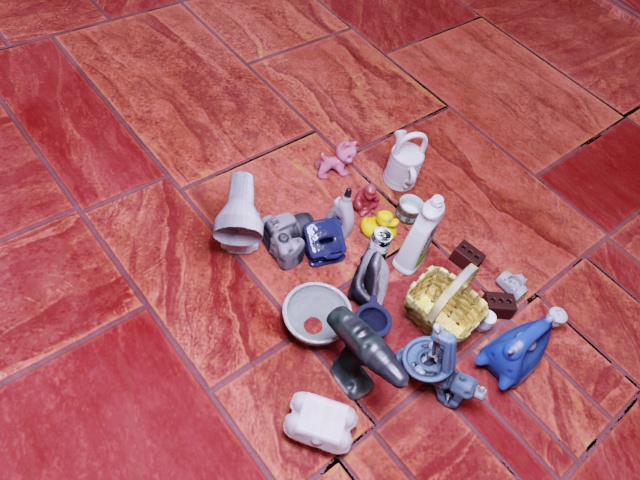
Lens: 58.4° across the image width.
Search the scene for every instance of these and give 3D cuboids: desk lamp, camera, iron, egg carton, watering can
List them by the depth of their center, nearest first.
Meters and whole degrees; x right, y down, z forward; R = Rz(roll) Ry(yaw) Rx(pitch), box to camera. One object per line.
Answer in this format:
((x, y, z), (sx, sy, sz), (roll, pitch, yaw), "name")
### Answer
((0.001, 0.389, 1.214), (0.150, 0.069, 0.107), (17, 52, 2), "egg carton")
((0.498, 0.242, 1.379), (0.259, 0.141, 0.118), (-30, 64, -29), "iron")
((-0.200, -0.053, 1.422), (0.118, 0.213, 0.203), (4, 52, -8), "desk lamp")
((-0.072, -0.018, 1.492), (0.137, 0.101, 0.143), (-22, 60, -25), "camera")
((0.249, -0.247, 1.672), (0.101, 0.194, 0.172), (-23, 60, -25), "watering can")

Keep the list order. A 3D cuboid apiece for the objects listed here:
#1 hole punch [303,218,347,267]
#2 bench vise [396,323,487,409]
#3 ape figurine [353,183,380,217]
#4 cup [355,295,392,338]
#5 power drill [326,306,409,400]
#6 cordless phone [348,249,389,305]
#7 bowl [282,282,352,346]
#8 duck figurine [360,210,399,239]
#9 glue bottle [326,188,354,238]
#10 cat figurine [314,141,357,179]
((0.014, 0.005, 1.498), (0.109, 0.091, 0.101), (-12, 56, -19), "hole punch")
((0.282, 0.266, 1.268), (0.207, 0.220, 0.121), (17, 52, 2), "bench vise")
((0.134, -0.122, 1.618), (0.078, 0.092, 0.076), (-1, 53, -12), "ape figurine")
((0.118, 0.199, 1.366), (0.091, 0.095, 0.117), (8, 52, -5), "cup")
((0.092, 0.261, 1.242), (0.076, 0.208, 0.229), (-27, 62, -27), "power drill")
((0.137, 0.070, 1.412), (0.094, 0.185, 0.147), (16, 52, 2), "cordless phone")
((-0.010, 0.187, 1.364), (0.167, 0.075, 0.167), (6, 52, -7), "bowl")
((0.167, -0.048, 1.572), (0.104, 0.086, 0.077), (14, 52, 0), "duck figurine")
((0.061, -0.079, 1.520), (0.078, 0.173, 0.037), (33, 54, 15), "glue bottle")
((0.054, -0.247, 1.683), (0.128, 0.118, 0.067), (-12, 56, -19), "cat figurine")
